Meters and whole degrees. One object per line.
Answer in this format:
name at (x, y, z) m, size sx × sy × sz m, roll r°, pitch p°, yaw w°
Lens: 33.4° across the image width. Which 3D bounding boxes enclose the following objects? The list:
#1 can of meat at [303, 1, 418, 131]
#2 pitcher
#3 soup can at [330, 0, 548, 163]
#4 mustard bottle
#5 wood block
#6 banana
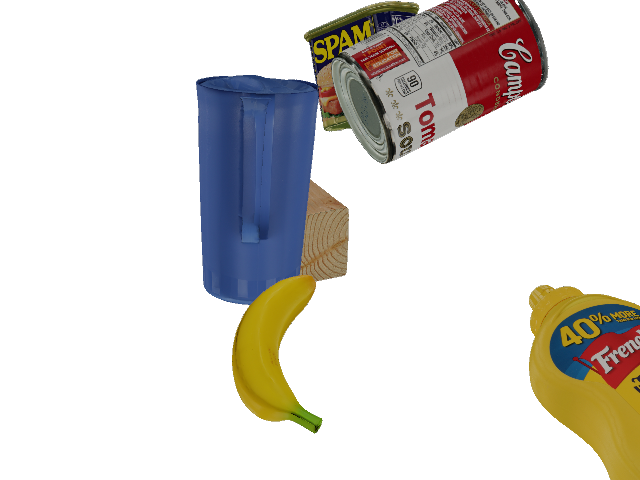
can of meat at (0.040, -0.142, 0.884) m, size 0.057 × 0.084 × 0.102 m, roll -7°, pitch -3°, yaw -44°
pitcher at (-0.072, -0.055, 1.161) m, size 0.145 × 0.243 × 0.148 m, roll 16°, pitch 21°, yaw 40°
soup can at (0.065, -0.094, 0.596) m, size 0.102 × 0.068 × 0.068 m, roll -27°, pitch 5°, yaw -10°
mustard bottle at (0.178, 0.082, 0.621) m, size 0.096 × 0.058 × 0.192 m, roll -16°, pitch 34°, yaw -15°
wood block at (-0.051, -0.029, 1.328) m, size 0.090 × 0.090 × 0.206 m, roll -10°, pitch 26°, yaw -23°
banana at (-0.037, 0.086, 0.867) m, size 0.069 × 0.037 × 0.198 m, roll 17°, pitch 32°, yaw -12°
